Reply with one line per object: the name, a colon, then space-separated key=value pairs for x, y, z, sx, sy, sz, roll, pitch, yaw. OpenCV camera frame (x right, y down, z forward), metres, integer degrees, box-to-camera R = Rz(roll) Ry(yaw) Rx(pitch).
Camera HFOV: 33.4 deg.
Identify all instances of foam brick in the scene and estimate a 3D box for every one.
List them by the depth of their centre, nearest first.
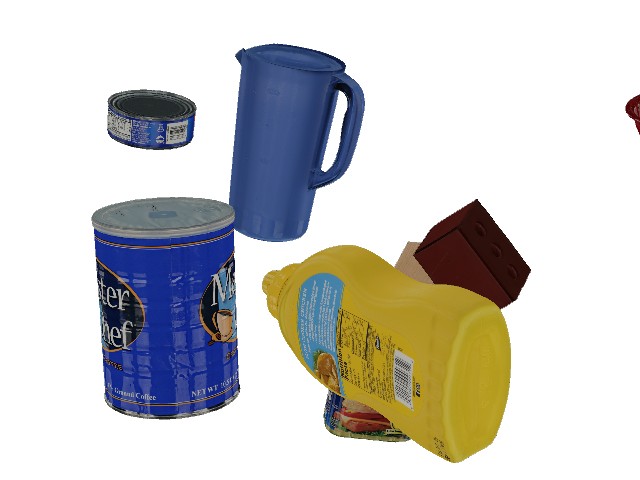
foam brick: x=0.123 y=0.018 z=0.864 sx=0.051 sy=0.078 sz=0.052 roll=-33 pitch=10 yaw=36

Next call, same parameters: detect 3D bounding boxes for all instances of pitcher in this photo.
pitcher: x=-0.043 y=-0.123 z=1.374 sx=0.144 sy=0.243 sz=0.149 roll=2 pitch=23 yaw=-19

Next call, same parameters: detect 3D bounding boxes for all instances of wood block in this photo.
wood block: x=0.156 y=0.080 z=1.617 sx=0.091 sy=0.090 sz=0.206 roll=4 pitch=21 yaw=14

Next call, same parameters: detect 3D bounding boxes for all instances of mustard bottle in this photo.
mustard bottle: x=0.028 y=0.055 z=0.657 sx=0.058 sy=0.096 sz=0.192 roll=-20 pitch=29 yaw=-35

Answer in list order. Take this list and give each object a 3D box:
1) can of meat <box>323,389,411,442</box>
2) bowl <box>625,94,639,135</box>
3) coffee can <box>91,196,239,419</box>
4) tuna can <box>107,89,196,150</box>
can of meat: x=0.058 y=0.162 z=1.124 sx=0.102 sy=0.084 sz=0.057 roll=8 pitch=21 yaw=-9
bowl: x=0.360 y=-0.097 z=0.970 sx=0.162 sy=0.055 sz=0.162 roll=-4 pitch=23 yaw=2
coffee can: x=-0.112 y=0.047 z=0.787 sx=0.103 sy=0.140 sz=0.103 roll=-1 pitch=15 yaw=0
tuna can: x=-0.165 y=-0.118 z=1.044 sx=0.086 sy=0.034 sz=0.086 roll=7 pitch=25 yaw=-3
